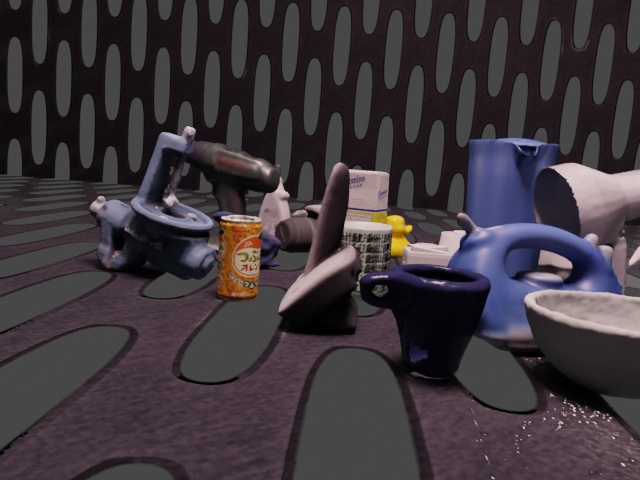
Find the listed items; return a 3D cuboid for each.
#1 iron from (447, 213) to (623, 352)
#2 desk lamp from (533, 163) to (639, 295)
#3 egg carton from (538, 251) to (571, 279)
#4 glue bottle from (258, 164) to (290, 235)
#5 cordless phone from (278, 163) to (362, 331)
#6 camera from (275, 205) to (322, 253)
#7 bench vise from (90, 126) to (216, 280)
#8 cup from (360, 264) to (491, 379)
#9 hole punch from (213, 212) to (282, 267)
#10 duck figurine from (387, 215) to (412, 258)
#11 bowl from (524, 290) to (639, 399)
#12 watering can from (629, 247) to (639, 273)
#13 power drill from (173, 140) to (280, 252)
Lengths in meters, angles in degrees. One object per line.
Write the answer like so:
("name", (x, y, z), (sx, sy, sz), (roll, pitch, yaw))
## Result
("iron", (0.255, 0.046, 0.652), (0.259, 0.141, 0.118), (3, 8, -13))
("desk lamp", (0.390, 0.004, 0.770), (0.203, 0.213, 0.118), (3, 8, -7))
("egg carton", (0.430, 0.047, 1.019), (0.150, 0.069, 0.107), (7, 8, 16))
("glue bottle", (-0.098, -0.080, 1.262), (0.077, 0.173, 0.037), (9, 9, 31))
("cordless phone", (0.006, 0.002, 0.666), (0.094, 0.185, 0.147), (4, 8, -1))
("camera", (-0.027, -0.022, 1.147), (0.137, 0.101, 0.142), (-1, 10, -36))
("bench vise", (-0.250, -0.058, 0.835), (0.207, 0.220, 0.121), (5, 8, 2))
("cup", (0.091, 0.074, 0.520), (0.118, 0.095, 0.091), (3, 8, -8))
("hole punch", (-0.125, -0.002, 0.976), (0.101, 0.091, 0.108), (-1, 10, -36))
("duck figurine", (0.151, -0.009, 1.211), (0.105, 0.086, 0.077), (1, 8, -22))
("bowl", (0.269, 0.098, 0.521), (0.167, 0.075, 0.167), (4, 8, 0))
("watering can", (0.430, 0.039, 0.608), (0.173, 0.194, 0.101), (4, 8, -4))
("power drill", (-0.192, -0.085, 1.110), (0.229, 0.208, 0.076), (7, 8, 17))
